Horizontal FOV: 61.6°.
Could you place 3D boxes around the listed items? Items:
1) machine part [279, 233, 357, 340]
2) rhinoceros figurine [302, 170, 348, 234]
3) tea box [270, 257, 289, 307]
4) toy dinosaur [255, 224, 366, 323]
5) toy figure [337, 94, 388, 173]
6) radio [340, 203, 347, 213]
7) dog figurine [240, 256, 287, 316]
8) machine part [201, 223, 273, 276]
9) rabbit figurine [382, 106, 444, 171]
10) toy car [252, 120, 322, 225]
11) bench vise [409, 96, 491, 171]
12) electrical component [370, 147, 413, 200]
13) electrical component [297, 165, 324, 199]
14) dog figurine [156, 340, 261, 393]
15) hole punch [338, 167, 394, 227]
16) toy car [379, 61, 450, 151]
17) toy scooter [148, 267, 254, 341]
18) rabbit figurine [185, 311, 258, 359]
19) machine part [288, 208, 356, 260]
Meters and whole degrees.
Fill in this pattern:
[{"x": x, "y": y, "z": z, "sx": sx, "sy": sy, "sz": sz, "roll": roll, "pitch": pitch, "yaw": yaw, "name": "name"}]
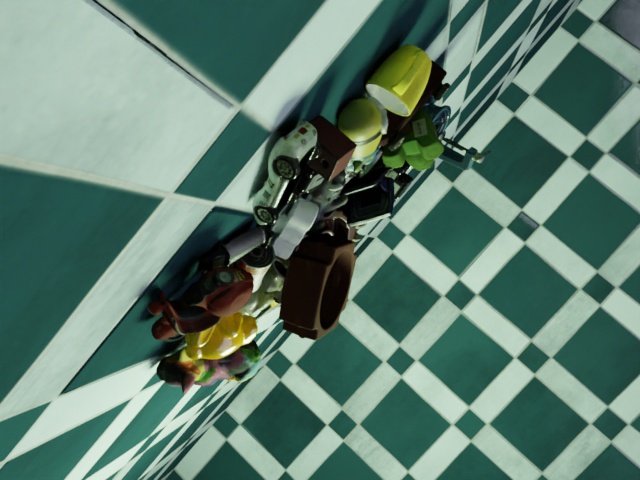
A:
[{"x": -0.002, "y": 0.091, "z": 1.115, "sx": 0.201, "sy": 0.087, "sz": 0.201, "roll": -15, "pitch": 117, "yaw": -68, "name": "machine part"}, {"x": -0.009, "y": -0.081, "z": 1.034, "sx": 0.112, "sy": 0.073, "sz": 0.190, "roll": -19, "pitch": 157, "yaw": -44, "name": "rhinoceros figurine"}, {"x": -0.109, "y": 0.098, "z": 1.302, "sx": 0.098, "sy": 0.068, "sz": 0.169, "roll": -46, "pitch": 170, "yaw": -15, "name": "tea box"}, {"x": -0.028, "y": 0.082, "z": 1.526, "sx": 0.471, "sy": 0.105, "sz": 0.198, "roll": -38, "pitch": 170, "yaw": -29, "name": "toy dinosaur"}, {"x": 0.066, "y": -0.176, "z": 0.945, "sx": 0.089, "sy": 0.082, "sz": 0.180, "roll": -44, "pitch": 173, "yaw": -23, "name": "toy figure"}, {"x": 0.033, "y": -0.037, "z": 1.405, "sx": 0.229, "sy": 0.073, "sz": 0.131, "roll": -43, "pitch": 169, "yaw": -37, "name": "radio"}, {"x": -0.158, "y": 0.127, "z": 1.161, "sx": 0.190, "sy": 0.121, "sz": 0.172, "roll": -38, "pitch": 169, "yaw": 20, "name": "dog figurine"}, {"x": -0.142, "y": 0.019, "z": 0.905, "sx": 0.139, "sy": 0.039, "sz": 0.084, "roll": -35, "pitch": 157, "yaw": -31, "name": "machine part"}, {"x": 0.189, "y": -0.210, "z": 1.135, "sx": 0.121, "sy": 0.159, "sz": 0.170, "roll": -22, "pitch": 158, "yaw": 15, "name": "rabbit figurine"}, {"x": -0.054, "y": -0.094, "z": 0.805, "sx": 0.073, "sy": 0.056, "sz": 0.201, "roll": -49, "pitch": 175, "yaw": -37, "name": "toy car"}, {"x": 0.268, "y": -0.223, "z": 1.256, "sx": 0.129, "sy": 0.241, "sz": 0.223, "roll": -36, "pitch": 150, "yaw": -39, "name": "bench vise"}, {"x": 0.143, "y": -0.153, "z": 1.229, "sx": 0.058, "sy": 0.134, "sz": 0.115, "roll": -42, "pitch": 170, "yaw": -48, "name": "electrical component"}, {"x": -0.013, "y": -0.120, "z": 0.912, "sx": 0.119, "sy": 0.048, "sz": 0.074, "roll": -33, "pitch": 163, "yaw": -53, "name": "electrical component"}, {"x": -0.234, "y": 0.263, "z": 1.142, "sx": 0.192, "sy": 0.108, "sz": 0.219, "roll": -4, "pitch": 175, "yaw": 5, "name": "dog figurine"}, {"x": 0.103, "y": -0.096, "z": 1.168, "sx": 0.142, "sy": 0.092, "sz": 0.116, "roll": -18, "pitch": -161, "yaw": 29, "name": "hole punch"}, {"x": 0.164, "y": -0.259, "z": 1.030, "sx": 0.202, "sy": 0.089, "sz": 0.053, "roll": -48, "pitch": 171, "yaw": -9, "name": "toy car"}, {"x": -0.193, "y": 0.095, "z": 0.831, "sx": 0.184, "sy": 0.075, "sz": 0.135, "roll": -31, "pitch": 158, "yaw": -1, "name": "toy scooter"}, {"x": -0.192, "y": 0.125, "z": 0.968, "sx": 0.162, "sy": 0.122, "sz": 0.173, "roll": -20, "pitch": 143, "yaw": -49, "name": "rabbit figurine"}, {"x": -0.003, "y": -0.004, "z": 1.218, "sx": 0.179, "sy": 0.056, "sz": 0.179, "roll": -27, "pitch": 136, "yaw": -30, "name": "machine part"}]
